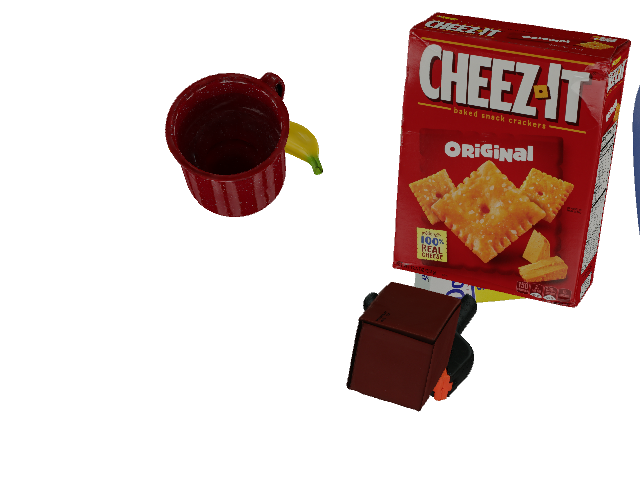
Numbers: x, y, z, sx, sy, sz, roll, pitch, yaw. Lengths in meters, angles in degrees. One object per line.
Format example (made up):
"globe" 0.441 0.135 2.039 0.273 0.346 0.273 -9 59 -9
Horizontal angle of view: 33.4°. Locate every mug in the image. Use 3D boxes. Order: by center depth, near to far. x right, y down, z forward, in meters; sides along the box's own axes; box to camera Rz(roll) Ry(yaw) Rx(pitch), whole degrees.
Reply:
"mug" -0.063 -0.079 0.834 0.093 0.117 0.081 26 -20 11

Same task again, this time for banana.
"banana" -0.084 -0.122 1.286 0.198 0.037 0.069 8 40 16

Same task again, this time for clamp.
"clamp" 0.119 0.099 1.078 0.120 0.039 0.171 -8 32 -9

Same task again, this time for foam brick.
"foam brick" 0.056 0.068 0.708 0.053 0.051 0.078 15 21 17

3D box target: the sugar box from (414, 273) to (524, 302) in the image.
"sugar box" 0.202 0.026 1.279 0.176 0.093 0.048 -5 20 -23

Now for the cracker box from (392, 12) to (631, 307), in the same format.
"cracker box" 0.150 -0.065 0.872 0.164 0.214 0.072 13 28 23

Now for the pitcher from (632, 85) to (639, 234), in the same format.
"pitcher" 0.255 -0.015 0.602 0.149 0.243 0.144 0 22 17
